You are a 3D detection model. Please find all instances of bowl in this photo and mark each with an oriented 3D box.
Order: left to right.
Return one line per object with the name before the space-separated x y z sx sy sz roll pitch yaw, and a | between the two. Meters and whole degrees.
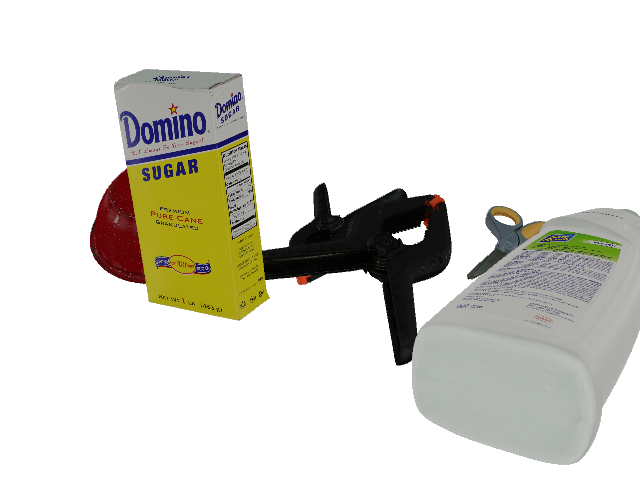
bowl | -0.153 -0.034 1.039 0.162 0.162 0.055 0 -44 12

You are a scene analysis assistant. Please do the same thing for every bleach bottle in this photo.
bleach bottle | 0.150 0.035 0.626 0.103 0.068 0.250 12 26 29

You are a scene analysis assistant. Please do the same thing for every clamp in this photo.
clamp | 0.025 -0.013 1.203 0.120 0.039 0.171 -5 37 27
clamp | 0.059 0.021 0.920 0.165 0.036 0.209 34 43 26

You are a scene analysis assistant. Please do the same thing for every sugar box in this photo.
sugar box | -0.094 -0.034 0.783 0.093 0.176 0.048 8 27 32

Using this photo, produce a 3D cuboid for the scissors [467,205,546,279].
scissors | 0.188 -0.001 1.153 0.201 0.016 0.096 -13 39 -44
